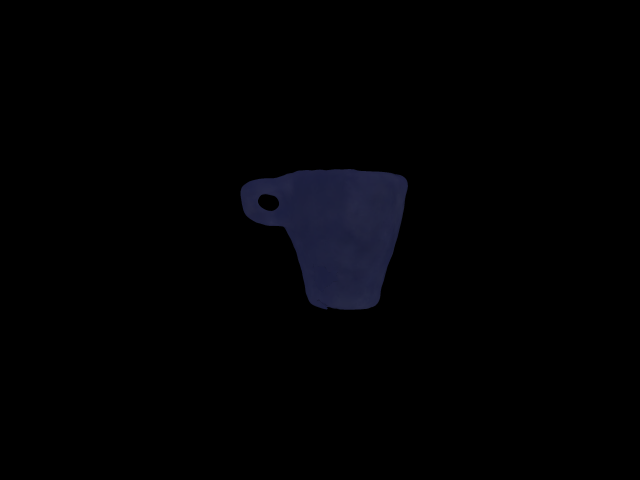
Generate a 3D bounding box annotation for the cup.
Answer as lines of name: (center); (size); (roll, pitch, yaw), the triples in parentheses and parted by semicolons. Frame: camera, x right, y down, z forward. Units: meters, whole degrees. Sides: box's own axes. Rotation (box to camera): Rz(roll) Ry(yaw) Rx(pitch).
cup: (0.004, 0.001, 0.400); (0.118, 0.095, 0.091); (0, 0, -17)
